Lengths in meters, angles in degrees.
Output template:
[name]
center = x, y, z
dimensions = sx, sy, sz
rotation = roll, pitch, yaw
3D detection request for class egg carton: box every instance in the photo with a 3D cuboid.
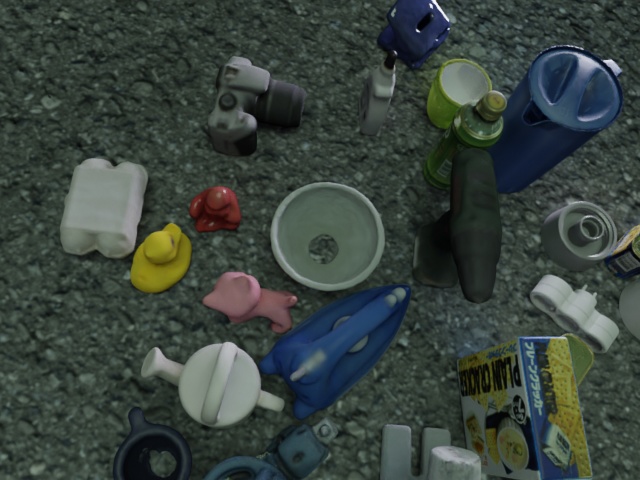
[egg carton]
center = -0.310, -0.046, 0.827
dimensions = 0.107, 0.069, 0.150
rotation = 6, 71, -6

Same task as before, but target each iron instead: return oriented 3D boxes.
[iron]
center = 0.046, 0.124, 0.780
dimensions = 0.259, 0.141, 0.118
rotation = -37, 80, -17

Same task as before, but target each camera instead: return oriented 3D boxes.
[camera]
center = -0.095, -0.210, 0.895
dimensions = 0.137, 0.101, 0.143
rotation = 11, 70, -4

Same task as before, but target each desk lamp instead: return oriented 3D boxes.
[desk lamp]
center = 0.135, 0.328, 0.685
dimensions = 0.118, 0.213, 0.203
rotation = 5, 71, -6

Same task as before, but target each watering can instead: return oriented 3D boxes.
[watering can]
center = -0.131, 0.180, 0.709
dimensions = 0.173, 0.194, 0.101
rotation = -3, 72, -8

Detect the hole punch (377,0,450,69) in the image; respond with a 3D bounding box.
[hole punch]
center = 0.170, -0.371, 0.991
dimensions = 0.101, 0.091, 0.109
rotation = 38, 71, 6

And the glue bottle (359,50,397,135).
[glue bottle]
center = 0.094, -0.236, 0.892
dimensions = 0.037, 0.173, 0.078
rotation = 2, 71, -7

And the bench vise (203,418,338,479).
[bench vise]
center = -0.068, 0.282, 0.669
dimensions = 0.121, 0.219, 0.208
rotation = 30, 70, 3

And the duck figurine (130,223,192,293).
[duck figurine]
center = -0.227, 0.022, 0.807
dimensions = 0.077, 0.086, 0.105
rotation = 32, 70, 4

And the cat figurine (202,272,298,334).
[cat figurine]
center = -0.092, 0.080, 0.789
dimensions = 0.128, 0.117, 0.067
rotation = 10, 70, -4

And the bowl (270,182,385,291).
[bowl]
center = 0.008, 0.003, 0.851
dimensions = 0.167, 0.074, 0.167
rotation = 2, 71, -7

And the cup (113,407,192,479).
[cup]
center = -0.209, 0.269, 0.721
dimensions = 0.092, 0.095, 0.117
rotation = -23, 76, -14

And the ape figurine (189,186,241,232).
[ape figurine]
center = -0.150, -0.050, 0.838
dimensions = 0.078, 0.092, 0.076
rotation = 32, 70, 4

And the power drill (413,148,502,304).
[power drill]
center = 0.195, -0.002, 0.808
dimensions = 0.075, 0.208, 0.230
rotation = 9, 70, -4
